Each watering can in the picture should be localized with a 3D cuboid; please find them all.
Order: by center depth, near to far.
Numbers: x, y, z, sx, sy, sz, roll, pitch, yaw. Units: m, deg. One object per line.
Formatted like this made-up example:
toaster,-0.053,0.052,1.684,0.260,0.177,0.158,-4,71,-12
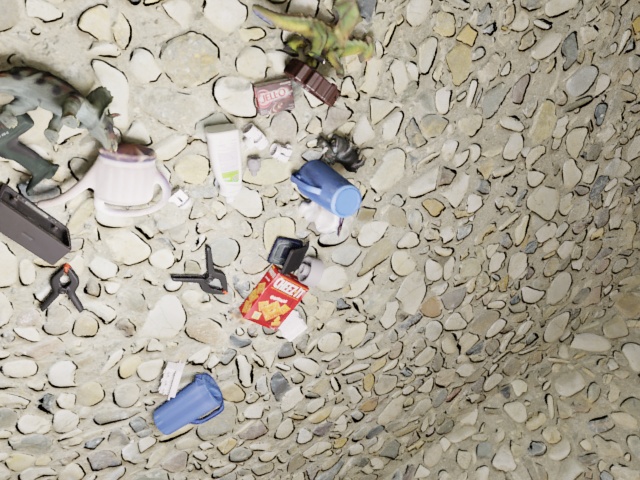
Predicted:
watering can,-0.587,-0.166,1.430,0.348,0.106,0.220,1,117,-28

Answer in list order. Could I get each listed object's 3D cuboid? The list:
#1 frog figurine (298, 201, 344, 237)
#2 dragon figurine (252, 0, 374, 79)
frog figurine,0.005,-0.090,1.796,0.159,0.125,0.134,13,128,7
dragon figurine,0.015,-0.624,1.488,0.405,0.123,0.244,32,84,-38
